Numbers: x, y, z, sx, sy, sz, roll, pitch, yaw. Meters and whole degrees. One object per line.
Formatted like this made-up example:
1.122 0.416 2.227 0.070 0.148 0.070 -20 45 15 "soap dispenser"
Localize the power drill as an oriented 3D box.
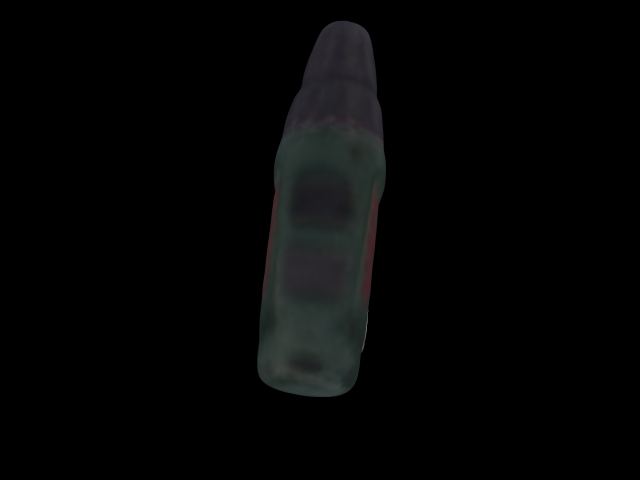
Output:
0.004 0.001 0.400 0.075 0.208 0.229 4 62 3 "power drill"
